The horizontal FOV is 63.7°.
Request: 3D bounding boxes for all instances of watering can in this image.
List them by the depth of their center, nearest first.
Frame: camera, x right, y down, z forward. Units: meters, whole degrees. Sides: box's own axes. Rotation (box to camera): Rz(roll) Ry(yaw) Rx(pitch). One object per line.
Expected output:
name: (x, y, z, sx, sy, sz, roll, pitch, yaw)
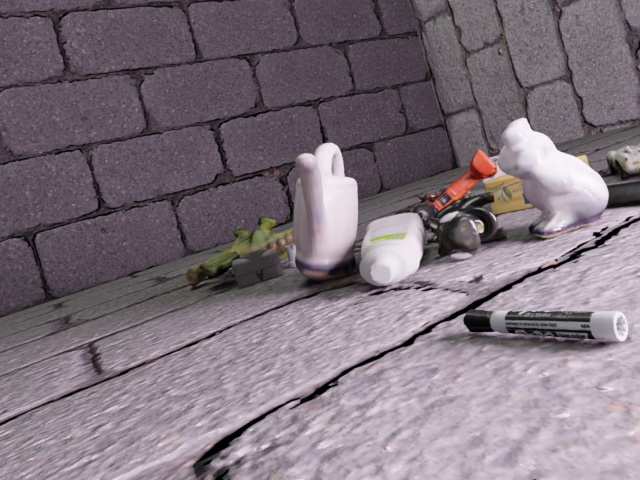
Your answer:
watering can: (0.002, -0.041, 0.809, 0.104, 0.223, 0.350, 2, 8, 10)

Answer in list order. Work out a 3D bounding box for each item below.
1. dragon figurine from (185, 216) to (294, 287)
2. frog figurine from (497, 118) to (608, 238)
dragon figurine: (-0.159, 0.034, 1.182, 0.406, 0.121, 0.247, -20, 12, 37)
frog figurine: (0.310, -0.092, 0.694, 0.122, 0.159, 0.139, -12, 6, 35)
